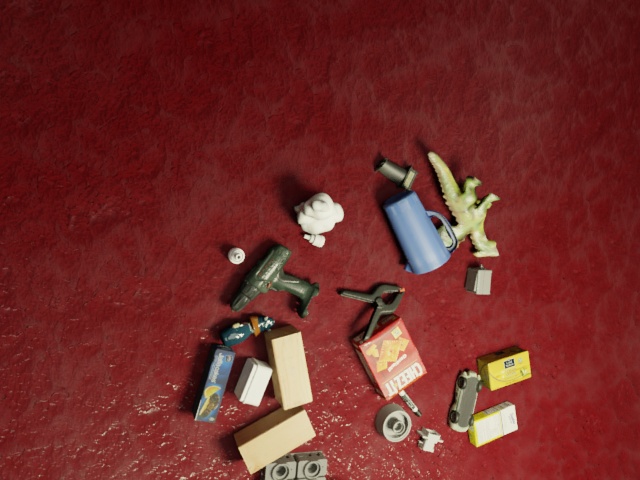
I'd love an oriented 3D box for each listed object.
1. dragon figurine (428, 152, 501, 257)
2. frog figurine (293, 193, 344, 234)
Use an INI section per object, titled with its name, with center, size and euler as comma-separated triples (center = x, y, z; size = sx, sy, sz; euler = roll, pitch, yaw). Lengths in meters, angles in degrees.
[dragon figurine]
center = 0.436, -0.079, 1.653
size = 0.407, 0.123, 0.243
euler = 33, 90, -17
[frog figurine]
center = 0.004, -0.074, 1.461
size = 0.137, 0.160, 0.122
euler = 1, 95, -19
